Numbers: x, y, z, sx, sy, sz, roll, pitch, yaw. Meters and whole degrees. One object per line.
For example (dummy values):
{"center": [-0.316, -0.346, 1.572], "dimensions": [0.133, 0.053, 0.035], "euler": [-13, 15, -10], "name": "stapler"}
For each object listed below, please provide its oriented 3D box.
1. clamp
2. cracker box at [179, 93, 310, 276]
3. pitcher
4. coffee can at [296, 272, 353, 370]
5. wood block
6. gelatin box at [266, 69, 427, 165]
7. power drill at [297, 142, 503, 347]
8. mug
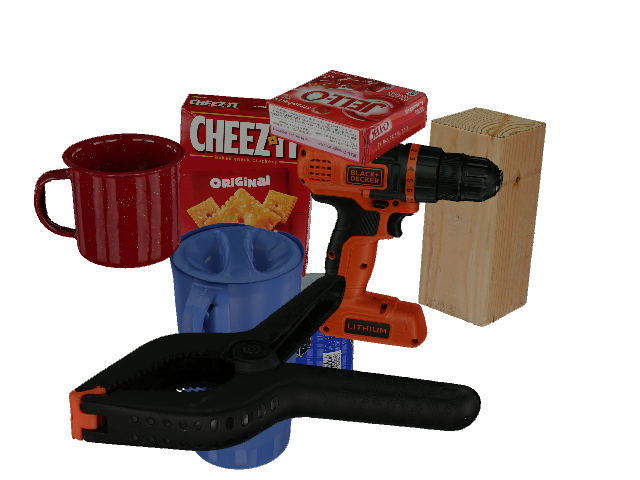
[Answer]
{"center": [-0.038, 0.071, 0.602], "dimensions": [0.209, 0.036, 0.165], "euler": [-7, 25, -19], "name": "clamp"}
{"center": [-0.091, -0.065, 1.323], "dimensions": [0.164, 0.214, 0.072], "euler": [5, 22, 1], "name": "cracker box"}
{"center": [-0.088, 0.116, 1.093], "dimensions": [0.149, 0.243, 0.145], "euler": [-11, 29, -23], "name": "pitcher"}
{"center": [-0.003, 0.128, 1.505], "dimensions": [0.103, 0.140, 0.103], "euler": [0, 19, 0], "name": "coffee can"}
{"center": [0.171, -0.027, 1.137], "dimensions": [0.090, 0.206, 0.090], "euler": [20, 27, 38], "name": "wood block"}
{"center": [0.019, -0.089, 0.749], "dimensions": [0.089, 0.030, 0.073], "euler": [21, 38, 36], "name": "gelatin box"}
{"center": [0.067, 0.001, 0.978], "dimensions": [0.184, 0.188, 0.057], "euler": [7, 19, 13], "name": "power drill"}
{"center": [-0.162, -0.030, 0.829], "dimensions": [0.117, 0.081, 0.093], "euler": [-4, 25, -11], "name": "mug"}
